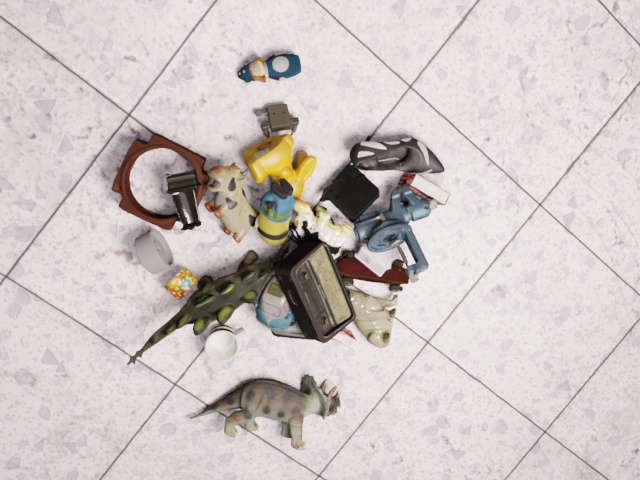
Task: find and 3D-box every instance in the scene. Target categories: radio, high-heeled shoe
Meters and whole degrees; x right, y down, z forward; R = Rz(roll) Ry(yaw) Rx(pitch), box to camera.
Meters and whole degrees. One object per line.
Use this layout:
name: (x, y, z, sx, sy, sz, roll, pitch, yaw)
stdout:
radio: (-0.010, 0.127, 1.301, 0.131, 0.073, 0.229, -37, 114, -32)
high-heeled shoe: (0.197, -0.193, 1.346, 0.249, 0.145, 0.086, 19, 132, -1)

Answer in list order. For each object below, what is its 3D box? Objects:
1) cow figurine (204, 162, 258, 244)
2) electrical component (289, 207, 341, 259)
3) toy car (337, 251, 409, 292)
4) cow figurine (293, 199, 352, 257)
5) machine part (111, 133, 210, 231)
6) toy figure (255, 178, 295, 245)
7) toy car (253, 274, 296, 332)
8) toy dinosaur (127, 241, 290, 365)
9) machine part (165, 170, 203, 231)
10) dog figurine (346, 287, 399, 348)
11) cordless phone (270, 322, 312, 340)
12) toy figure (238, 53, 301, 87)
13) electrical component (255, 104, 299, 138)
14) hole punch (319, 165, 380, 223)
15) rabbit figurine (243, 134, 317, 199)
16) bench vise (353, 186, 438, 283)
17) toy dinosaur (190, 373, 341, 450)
cow figurine: (-0.212, -0.100, 1.304, 0.127, 0.086, 0.194, -45, 136, -18)
electrical component: (-0.003, -0.004, 1.397, 0.115, 0.058, 0.134, -31, 103, 0)
toy car: (0.140, 0.087, 1.432, 0.202, 0.053, 0.089, 9, 66, -12)
cow figurine: (-0.009, -0.031, 1.330, 0.167, 0.068, 0.098, 30, 104, -11)
machine part: (-0.379, -0.138, 1.296, 0.201, 0.087, 0.201, 27, 94, -13)
toy figure: (-0.107, -0.062, 1.295, 0.082, 0.089, 0.180, -8, 146, -28)
toy car: (-0.098, 0.141, 1.336, 0.109, 0.103, 0.161, 23, 79, 12)
toy dinosaur: (-0.260, 0.147, 1.313, 0.471, 0.199, 0.105, -36, 101, -3)
machine part: (-0.311, -0.091, 1.254, 0.084, 0.039, 0.138, -11, 101, -13)
dog figurine: (0.104, 0.206, 1.446, 0.191, 0.121, 0.172, 10, 105, 8)
cordless phone: (-0.051, 0.166, 1.409, 0.147, 0.088, 0.184, 4, 84, 6)
toy figure: (-0.124, -0.415, 1.302, 0.154, 0.057, 0.064, -11, 64, -5)
electrical component: (-0.104, -0.292, 1.335, 0.102, 0.045, 0.078, -16, 74, -9)
hole punch: (0.084, -0.117, 1.385, 0.142, 0.092, 0.116, -45, 78, 4)
rabbit figurine: (-0.091, -0.170, 1.338, 0.162, 0.122, 0.173, -32, 118, -12)
bench vise: (0.209, -0.009, 1.326, 0.224, 0.128, 0.241, -15, 62, -12)
toy dinosaur: (-0.131, 0.434, 1.434, 0.405, 0.131, 0.192, 12, 86, -7)
